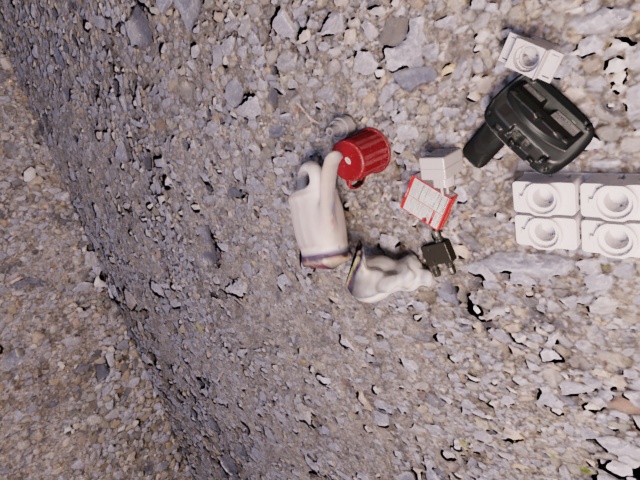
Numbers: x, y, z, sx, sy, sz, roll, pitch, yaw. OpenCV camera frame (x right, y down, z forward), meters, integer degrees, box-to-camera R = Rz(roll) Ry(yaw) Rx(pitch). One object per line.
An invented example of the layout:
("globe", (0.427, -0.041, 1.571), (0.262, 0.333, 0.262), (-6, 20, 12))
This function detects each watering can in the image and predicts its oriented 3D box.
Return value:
("watering can", (0.003, -0.051, 1.010), (0.104, 0.224, 0.346), (-12, 0, -12))

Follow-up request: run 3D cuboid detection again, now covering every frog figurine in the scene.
("frog figurine", (0.137, 0.076, 1.023), (0.159, 0.123, 0.137), (20, -2, 2))
